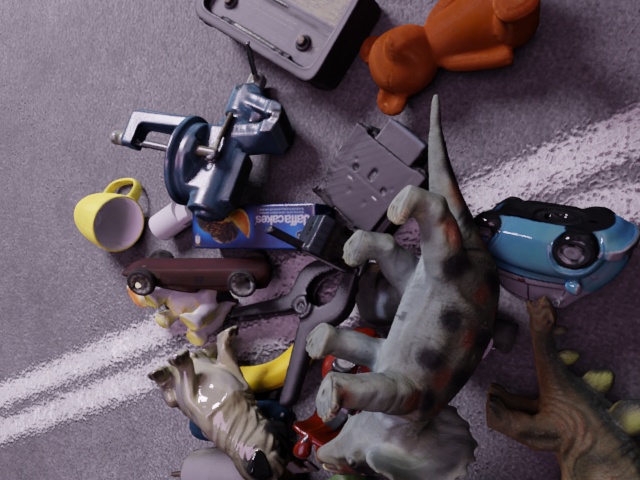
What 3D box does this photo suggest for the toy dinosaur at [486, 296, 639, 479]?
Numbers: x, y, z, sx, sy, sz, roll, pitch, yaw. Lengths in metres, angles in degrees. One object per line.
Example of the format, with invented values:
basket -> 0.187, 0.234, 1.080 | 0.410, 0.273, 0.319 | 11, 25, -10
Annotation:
toy dinosaur -> 0.288, 0.277, 0.533 | 0.199, 0.105, 0.470 | -13, 95, 23

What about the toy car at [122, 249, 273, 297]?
toy car -> -0.165, 0.048, 0.734 | 0.202, 0.089, 0.053 | -1, 111, 5

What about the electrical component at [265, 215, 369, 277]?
electrical component -> -0.001, -0.002, 0.628 | 0.119, 0.075, 0.047 | 28, 83, -10

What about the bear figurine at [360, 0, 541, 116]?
bear figurine -> 0.128, -0.229, 0.585 | 0.196, 0.132, 0.120 | -18, 76, 21

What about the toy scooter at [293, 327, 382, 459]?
toy scooter -> 0.020, 0.196, 0.650 | 0.075, 0.135, 0.183 | 23, 101, 26

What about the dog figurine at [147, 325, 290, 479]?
dog figurine -> -0.130, 0.231, 0.704 | 0.190, 0.121, 0.172 | 62, 152, 8

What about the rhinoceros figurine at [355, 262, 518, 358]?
rhinoceros figurine -> 0.130, 0.080, 0.623 | 0.191, 0.073, 0.112 | 10, 95, 27

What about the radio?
radio -> -0.050, -0.300, 0.701 | 0.230, 0.073, 0.131 | 37, 107, 22

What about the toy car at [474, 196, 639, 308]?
toy car -> 0.232, 0.018, 0.554 | 0.162, 0.109, 0.102 | 11, 114, 35

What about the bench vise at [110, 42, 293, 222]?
bench vise -> -0.168, -0.140, 0.723 | 0.241, 0.128, 0.223 | 12, 83, 16

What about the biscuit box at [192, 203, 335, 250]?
biscuit box -> -0.079, -0.018, 0.734 | 0.203, 0.059, 0.062 | 0, 92, 27

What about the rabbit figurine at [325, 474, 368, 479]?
rabbit figurine -> 0.009, 0.395, 0.655 | 0.159, 0.121, 0.170 | -59, 46, 40

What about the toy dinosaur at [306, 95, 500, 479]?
toy dinosaur -> 0.108, 0.079, 0.530 | 0.404, 0.192, 0.131 | -65, 22, 1

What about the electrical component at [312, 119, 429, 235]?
electrical component -> 0.072, -0.077, 0.656 | 0.115, 0.058, 0.134 | 41, 110, 18

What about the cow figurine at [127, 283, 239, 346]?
cow figurine -> -0.205, 0.080, 0.792 | 0.168, 0.098, 0.068 | 21, 138, 29

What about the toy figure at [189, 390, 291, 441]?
toy figure -> -0.114, 0.257, 0.767 | 0.155, 0.058, 0.064 | -15, 122, 25

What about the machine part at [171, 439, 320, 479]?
machine part -> -0.109, 0.325, 0.754 | 0.243, 0.079, 0.079 | -17, 84, 26
